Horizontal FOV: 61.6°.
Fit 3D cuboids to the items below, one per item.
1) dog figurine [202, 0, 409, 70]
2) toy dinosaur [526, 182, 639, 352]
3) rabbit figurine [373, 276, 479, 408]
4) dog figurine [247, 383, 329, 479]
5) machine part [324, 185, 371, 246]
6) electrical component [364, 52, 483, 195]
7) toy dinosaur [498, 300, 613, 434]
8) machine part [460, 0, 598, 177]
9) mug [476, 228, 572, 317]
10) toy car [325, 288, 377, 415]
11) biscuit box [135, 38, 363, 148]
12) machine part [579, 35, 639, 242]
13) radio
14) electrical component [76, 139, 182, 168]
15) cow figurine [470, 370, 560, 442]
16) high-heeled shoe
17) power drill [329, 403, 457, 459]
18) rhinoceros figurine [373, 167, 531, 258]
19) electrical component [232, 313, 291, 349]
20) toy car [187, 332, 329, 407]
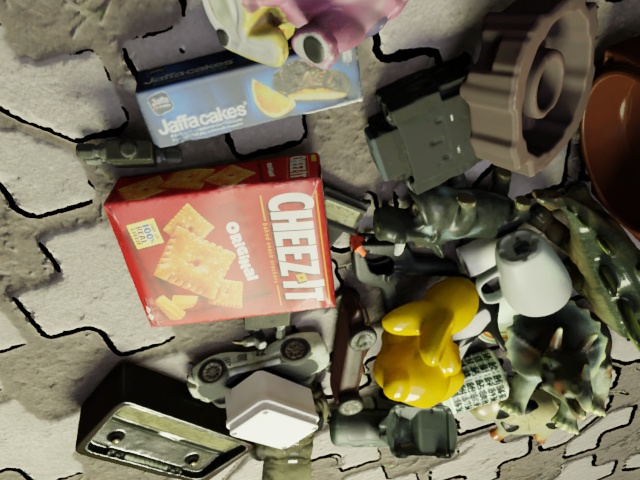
[{"bbox_3d":[0.030,-0.232,0.442,0.219,0.192,0.108,-39,133,-28],"label":"dog figurine"},{"bbox_3d":[0.408,0.075,0.713,0.105,0.199,0.471,-40,125,21],"label":"toy dinosaur"},{"bbox_3d":[0.138,0.120,0.698,0.173,0.122,0.162,-57,148,8],"label":"rabbit figurine"},{"bbox_3d":[-0.039,0.331,0.817,0.121,0.172,0.190,0,135,-28],"label":"dog figurine"},{"bbox_3d":[-0.001,-0.002,0.649,0.084,0.039,0.138,13,121,-33],"label":"machine part"},{"bbox_3d":[0.117,-0.118,0.576,0.134,0.058,0.114,-25,127,4],"label":"electrical component"},{"bbox_3d":[0.386,0.169,0.816,0.404,0.131,0.192,-6,112,-51],"label":"toy dinosaur"},{"bbox_3d":[0.209,-0.154,0.528,0.179,0.056,0.179,-22,123,-38],"label":"machine part"},{"bbox_3d":[0.244,0.037,0.660,0.110,0.081,0.107,-18,137,21],"label":"mug"},{"bbox_3d":[0.044,0.155,0.749,0.053,0.089,0.201,-2,126,-13],"label":"toy car"},{"bbox_3d":[-0.065,-0.144,0.503,0.203,0.063,0.059,-15,128,-3],"label":"biscuit box"},{"bbox_3d":[0.359,-0.099,0.560,0.087,0.202,0.200,-16,130,3],"label":"machine part"},{"bbox_3d":[-0.223,0.273,0.779,0.131,0.073,0.229,-42,125,18],"label":"radio"},{"bbox_3d":[-0.181,-0.083,0.519,0.094,0.063,0.021,-2,91,-14],"label":"electrical component"},{"bbox_3d":[0.343,0.291,0.938,0.195,0.086,0.127,11,129,-20],"label":"cow figurine"},{"bbox_3d":[0.159,0.152,0.796,0.249,0.086,0.145,-32,107,22],"label":"high-heeled shoe"},{"bbox_3d":[0.140,0.295,0.848,0.232,0.086,0.207,5,167,-10],"label":"power drill"},{"bbox_3d":[0.157,-0.032,0.648,0.190,0.073,0.112,-5,142,-17],"label":"rhinoceros figurine"},{"bbox_3d":[-0.075,0.098,0.700,0.078,0.045,0.102,3,126,-15],"label":"electrical component"},{"bbox_3d":[-0.086,0.181,0.757,0.202,0.056,0.073,-14,136,-2],"label":"toy car"}]
